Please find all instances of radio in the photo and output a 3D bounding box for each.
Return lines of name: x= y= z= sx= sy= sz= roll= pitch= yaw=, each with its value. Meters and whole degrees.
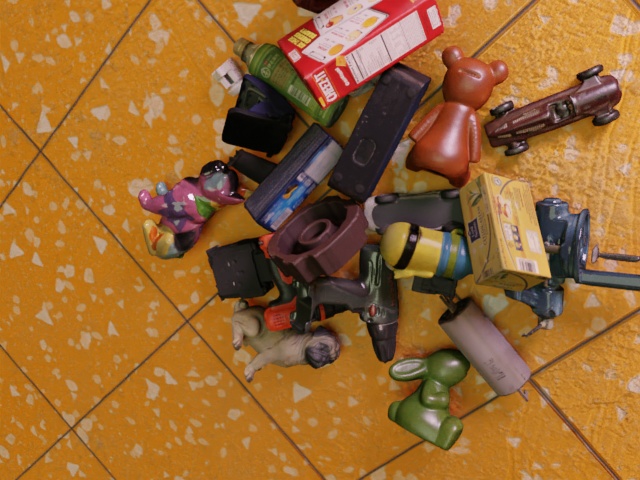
radio: x=0.097 y=-0.176 z=0.892 sx=0.073 sy=0.131 sz=0.229 roll=28 pitch=111 yaw=6

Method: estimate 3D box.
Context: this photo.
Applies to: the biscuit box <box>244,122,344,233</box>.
biscuit box: x=-0.047 y=-0.109 z=0.961 sx=0.202 sy=0.059 sz=0.063 roll=-46 pitch=48 yaw=9

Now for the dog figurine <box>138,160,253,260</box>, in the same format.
dog figurine: x=-0.233 y=-0.056 z=1.049 sx=0.219 sy=0.108 sz=0.191 roll=-2 pitch=103 yaw=16

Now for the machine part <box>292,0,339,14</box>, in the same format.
machine part: x=0.040 y=-0.433 z=0.805 sx=0.201 sy=0.201 sz=0.087 roll=-31 pitch=95 yaw=22

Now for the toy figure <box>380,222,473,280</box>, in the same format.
toy figure: x=0.190 y=0.018 z=0.889 sx=0.180 sy=0.082 sz=0.089 roll=10 pitch=126 yaw=11

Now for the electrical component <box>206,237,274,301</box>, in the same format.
electrical component: x=-0.150 y=0.057 z=1.077 sx=0.134 sy=0.058 sz=0.114 roll=-12 pitch=102 yaw=21

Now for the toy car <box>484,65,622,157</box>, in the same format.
toy car: x=0.364 y=-0.199 z=0.844 sx=0.202 sy=0.053 sz=0.089 roll=-18 pitch=101 yaw=20

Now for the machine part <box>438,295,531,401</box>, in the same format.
machine part: x=0.292 y=0.189 z=0.956 sx=0.079 sy=0.079 sz=0.243 roll=-39 pitch=90 yaw=23

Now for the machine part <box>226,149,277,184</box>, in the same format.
machine part: x=-0.105 y=-0.126 z=1.001 sx=0.139 sy=0.039 sz=0.084 roll=22 pitch=120 yaw=-21

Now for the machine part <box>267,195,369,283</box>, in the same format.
machine part: x=-0.002 y=-0.003 z=0.912 sx=0.179 sy=0.179 sz=0.056 roll=-22 pitch=121 yaw=22

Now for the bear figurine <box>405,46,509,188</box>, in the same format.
bear figurine: x=0.218 y=-0.198 z=0.873 sx=0.120 sy=0.132 sz=0.195 roll=19 pitch=91 yaw=11

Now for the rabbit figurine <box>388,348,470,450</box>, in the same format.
rabbit figurine: x=0.209 y=0.276 z=0.998 sx=0.159 sy=0.121 sz=0.170 roll=23 pitch=81 yaw=26

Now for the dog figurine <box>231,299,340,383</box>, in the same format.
dog figurine: x=-0.067 y=0.182 z=1.072 sx=0.191 sy=0.121 sz=0.172 roll=-18 pitch=102 yaw=7

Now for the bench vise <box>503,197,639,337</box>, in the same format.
bench vise: x=0.419 y=0.047 z=0.847 sx=0.241 sy=0.129 sz=0.223 roll=6 pitch=92 yaw=32

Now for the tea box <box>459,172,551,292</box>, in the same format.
tea box: x=0.287 y=-0.012 z=0.844 sx=0.098 sy=0.169 sz=0.068 roll=12 pitch=149 yaw=-23

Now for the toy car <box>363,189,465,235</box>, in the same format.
toy car: x=0.176 y=-0.049 z=0.944 sx=0.202 sy=0.056 sz=0.073 roll=-3 pitch=97 yaw=17

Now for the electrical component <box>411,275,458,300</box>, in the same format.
electrical component: x=0.186 y=0.062 z=0.958 sx=0.119 sy=0.075 sz=0.047 roll=11 pitch=108 yaw=11

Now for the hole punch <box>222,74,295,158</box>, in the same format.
hole punch: x=-0.107 y=-0.219 z=0.959 sx=0.116 sy=0.092 sz=0.142 roll=15 pitch=152 yaw=-14

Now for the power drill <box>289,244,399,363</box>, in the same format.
power drill: x=0.053 y=0.124 z=0.969 sx=0.207 sy=0.086 sz=0.231 roll=-1 pitch=99 yaw=-20
